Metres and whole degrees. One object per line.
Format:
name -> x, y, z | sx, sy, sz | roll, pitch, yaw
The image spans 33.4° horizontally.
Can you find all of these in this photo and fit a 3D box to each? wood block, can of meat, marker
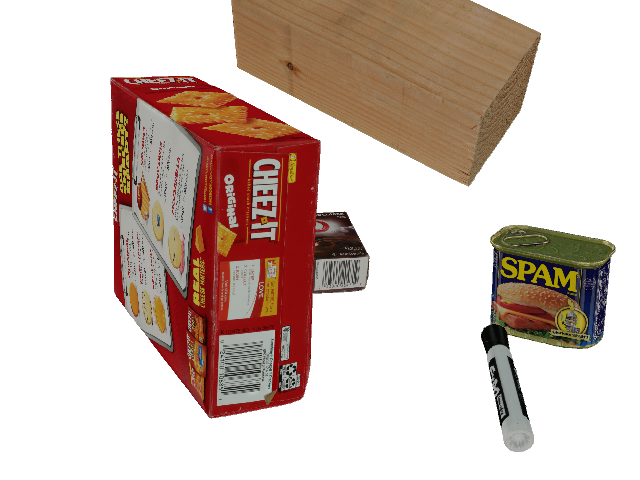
wood block -> 0.045, -0.139, 0.790 | 0.206, 0.090, 0.091 | 29, -26, 16
can of meat -> 0.197, 0.040, 0.920 | 0.102, 0.084, 0.057 | 12, 25, 30
marker -> 0.124, 0.095, 0.716 | 0.020, 0.020, 0.121 | 0, 30, 0

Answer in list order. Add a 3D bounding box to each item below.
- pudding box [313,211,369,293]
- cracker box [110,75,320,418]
pudding box -> -0.022, 0.010, 0.925 | 0.113, 0.039, 0.090 | -1, 28, -12
cracker box -> -0.075, -0.009, 0.689 | 0.072, 0.164, 0.214 | -6, 20, -25
